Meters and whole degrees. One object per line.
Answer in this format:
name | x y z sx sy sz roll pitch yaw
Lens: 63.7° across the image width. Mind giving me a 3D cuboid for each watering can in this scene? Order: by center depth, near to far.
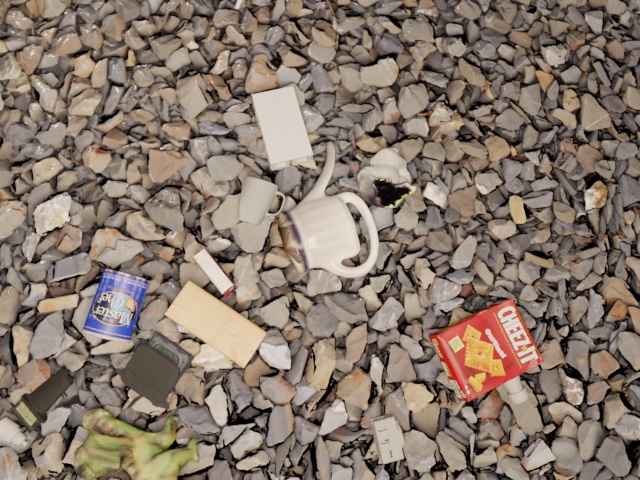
watering can | 0.004 -0.062 1.229 0.225 0.102 0.352 -18 72 -11

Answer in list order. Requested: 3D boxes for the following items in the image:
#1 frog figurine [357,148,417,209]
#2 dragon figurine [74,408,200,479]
frog figurine | 0.158 -0.159 1.282 0.137 0.120 0.163 -4 42 -7
dragon figurine | -0.346 0.437 0.971 0.241 0.414 0.122 21 93 -41
